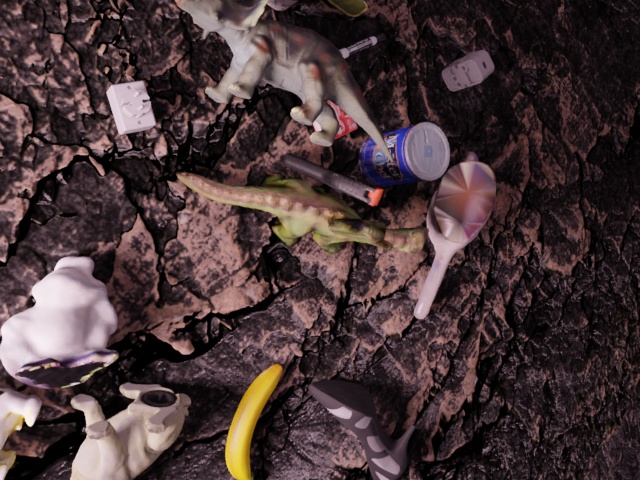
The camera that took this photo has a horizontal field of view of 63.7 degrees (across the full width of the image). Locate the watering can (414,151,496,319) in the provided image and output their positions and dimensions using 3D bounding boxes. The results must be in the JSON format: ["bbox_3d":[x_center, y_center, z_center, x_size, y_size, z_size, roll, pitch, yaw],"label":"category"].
[{"bbox_3d":[0.249,-0.015,0.982,0.104,0.222,0.350,16,82,8],"label":"watering can"}]

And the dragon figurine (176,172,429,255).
[{"bbox_3d":[0.002,-0.040,0.803,0.409,0.243,0.122,12,88,-33],"label":"dragon figurine"}]

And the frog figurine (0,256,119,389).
[{"bbox_3d":[-0.341,0.105,0.678,0.138,0.120,0.162,-10,58,-23],"label":"frog figurine"}]
